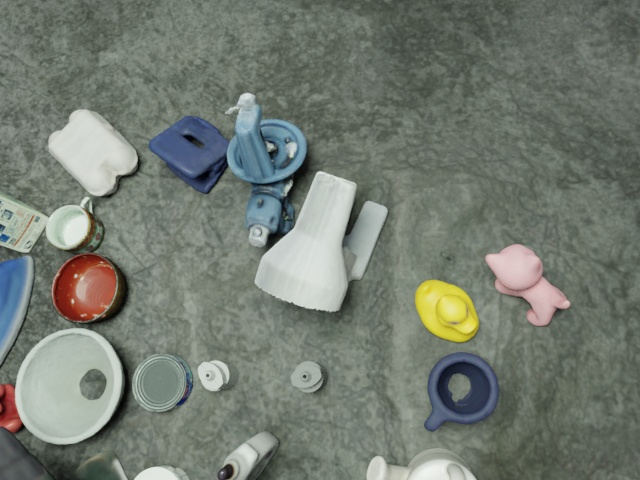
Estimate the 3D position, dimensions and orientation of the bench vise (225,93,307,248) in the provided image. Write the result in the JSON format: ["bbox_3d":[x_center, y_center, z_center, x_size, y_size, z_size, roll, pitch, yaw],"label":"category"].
[{"bbox_3d":[-0.074,-0.104,0.831,0.121,0.220,0.207,-15,75,5],"label":"bench vise"}]

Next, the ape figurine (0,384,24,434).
[{"bbox_3d":[-0.494,0.258,0.871,0.076,0.092,0.078,-10,75,6],"label":"ape figurine"}]

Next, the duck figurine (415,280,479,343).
[{"bbox_3d":[0.182,0.098,0.815,0.077,0.086,0.104,-44,75,-4],"label":"duck figurine"}]

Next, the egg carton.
[{"bbox_3d":[-0.380,-0.148,0.964,0.150,0.069,0.107,41,85,15],"label":"egg carton"}]

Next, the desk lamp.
[{"bbox_3d":[0.007,0.003,0.797,0.117,0.214,0.203,20,80,13],"label":"desk lamp"}]

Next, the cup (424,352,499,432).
[{"bbox_3d":[0.184,0.212,0.783,0.091,0.095,0.118,40,85,15],"label":"cup"}]

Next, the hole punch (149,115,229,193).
[{"bbox_3d":[-0.205,-0.149,0.928,0.108,0.091,0.101,35,84,15],"label":"hole punch"}]

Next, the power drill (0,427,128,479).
[{"bbox_3d":[-0.340,0.348,0.767,0.075,0.208,0.229,-34,74,-1],"label":"power drill"}]

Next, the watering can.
[{"bbox_3d":[0.144,0.322,0.711,0.172,0.194,0.101,-1,76,8],"label":"watering can"}]

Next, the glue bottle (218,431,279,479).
[{"bbox_3d":[-0.103,0.298,0.763,0.037,0.173,0.078,35,84,15],"label":"glue bottle"}]

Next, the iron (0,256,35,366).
[{"bbox_3d":[-0.557,0.125,0.886,0.118,0.141,0.258,25,81,13],"label":"iron"}]

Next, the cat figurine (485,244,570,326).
[{"bbox_3d":[0.290,0.055,0.793,0.127,0.118,0.067,43,86,15],"label":"cat figurine"}]

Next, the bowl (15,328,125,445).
[{"bbox_3d":[-0.365,0.221,0.870,0.167,0.075,0.167,-2,76,8],"label":"bowl"}]
